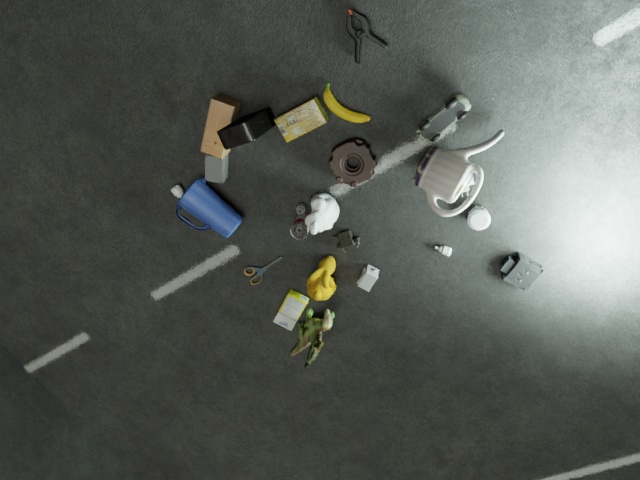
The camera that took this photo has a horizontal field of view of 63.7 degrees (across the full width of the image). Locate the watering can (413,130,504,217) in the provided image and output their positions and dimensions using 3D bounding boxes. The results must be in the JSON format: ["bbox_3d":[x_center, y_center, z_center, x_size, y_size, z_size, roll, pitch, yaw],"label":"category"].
[{"bbox_3d":[0.459,-0.252,1.756,0.226,0.103,0.347,30,94,21],"label":"watering can"}]

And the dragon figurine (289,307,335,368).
[{"bbox_3d":[-0.044,0.423,2.138,0.122,0.248,0.403,26,117,-7],"label":"dragon figurine"}]

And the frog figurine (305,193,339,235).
[{"bbox_3d":[0.006,-0.096,1.914,0.122,0.163,0.135,-6,115,14],"label":"frog figurine"}]
